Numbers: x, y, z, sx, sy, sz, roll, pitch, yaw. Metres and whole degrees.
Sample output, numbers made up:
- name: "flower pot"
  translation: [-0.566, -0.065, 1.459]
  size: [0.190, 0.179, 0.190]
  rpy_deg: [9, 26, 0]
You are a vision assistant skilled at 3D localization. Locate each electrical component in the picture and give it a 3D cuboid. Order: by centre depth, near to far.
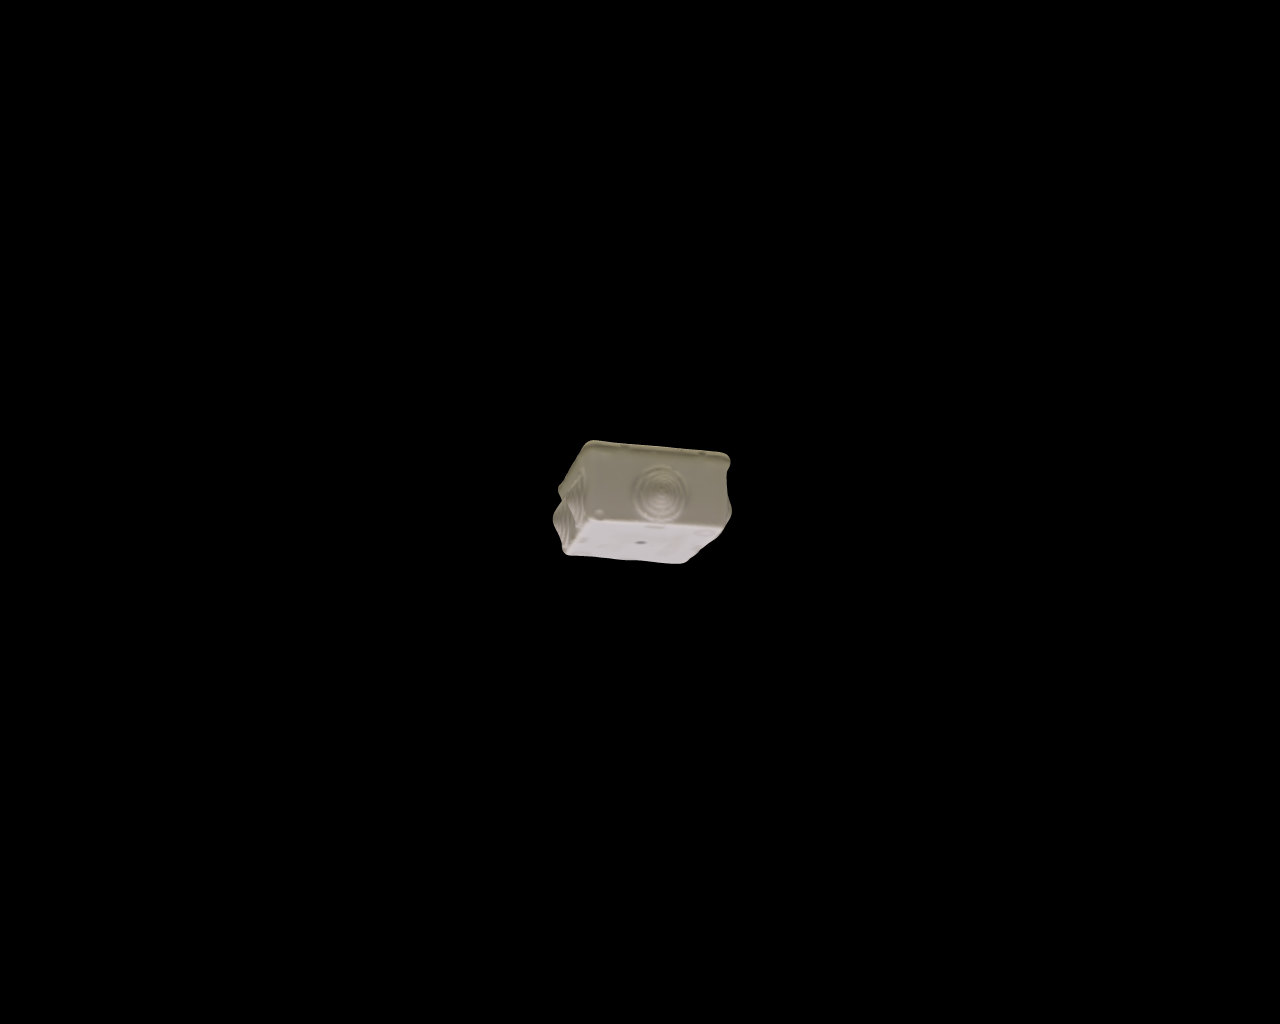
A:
- name: "electrical component"
  translation: [0.001, -0.003, 0.650]
  size: [0.100, 0.048, 0.099]
  rpy_deg: [5, -19, -15]
